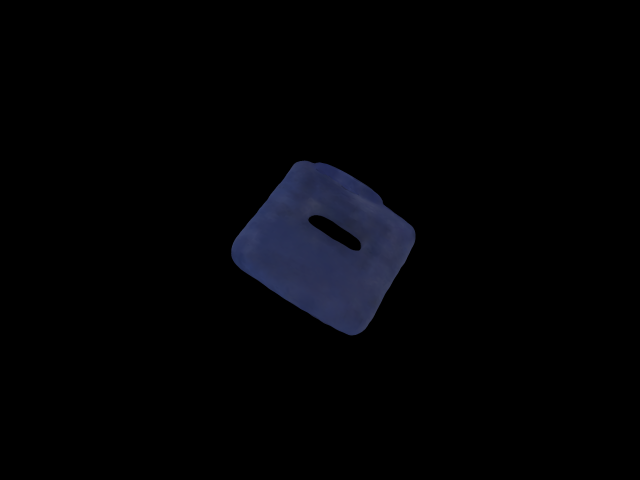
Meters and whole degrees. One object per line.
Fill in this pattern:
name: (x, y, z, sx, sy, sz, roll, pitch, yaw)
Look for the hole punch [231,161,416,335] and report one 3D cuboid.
hole punch: (0.004, 0.001, 0.400, 0.108, 0.091, 0.101, 32, 86, 2)
